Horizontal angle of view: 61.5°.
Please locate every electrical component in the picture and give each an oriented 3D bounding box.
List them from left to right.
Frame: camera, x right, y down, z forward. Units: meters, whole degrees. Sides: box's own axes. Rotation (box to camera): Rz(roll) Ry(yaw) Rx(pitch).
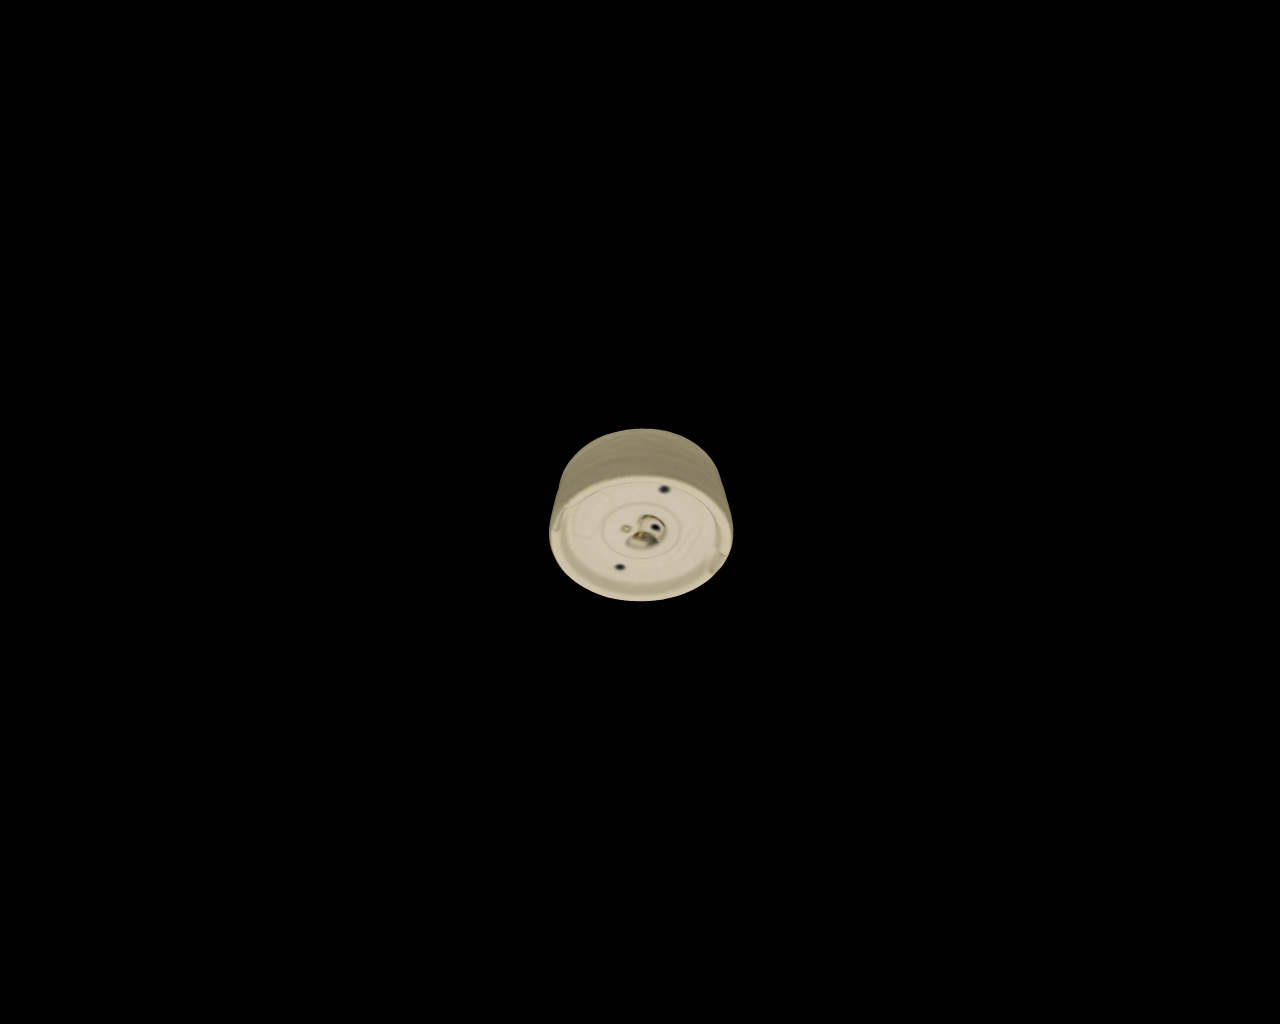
[{"bbox_3d":[0.001,-0.003,0.650,0.108,0.108,0.060,0,44,0],"label":"electrical component"}]
